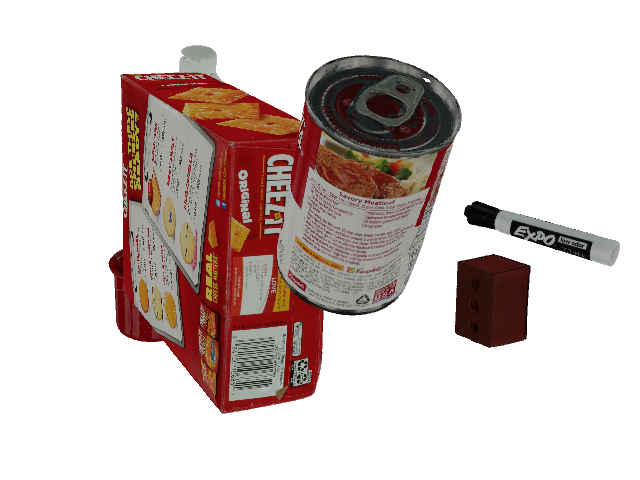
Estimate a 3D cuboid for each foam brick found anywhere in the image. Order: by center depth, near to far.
[{"bbox_3d":[0.168,0.059,1.046,0.051,0.078,0.053,-11,19,-34],"label":"foam brick"}]

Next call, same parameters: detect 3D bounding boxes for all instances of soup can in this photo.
[{"bbox_3d":[0.019,-0.023,0.487,0.068,0.102,0.068,6,44,-7],"label":"soup can"}]

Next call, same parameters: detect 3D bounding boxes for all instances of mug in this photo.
[{"bbox_3d":[-0.195,0.055,1.193,0.093,0.081,0.117,-20,35,-39],"label":"mug"}]

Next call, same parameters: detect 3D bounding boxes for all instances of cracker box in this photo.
[{"bbox_3d":[-0.068,-0.011,0.690,0.072,0.164,0.214,-5,20,-25],"label":"cracker box"}]

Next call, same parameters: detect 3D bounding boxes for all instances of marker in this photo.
[{"bbox_3d":[0.162,-0.007,0.794,0.121,0.020,0.020,19,10,32],"label":"marker"}]

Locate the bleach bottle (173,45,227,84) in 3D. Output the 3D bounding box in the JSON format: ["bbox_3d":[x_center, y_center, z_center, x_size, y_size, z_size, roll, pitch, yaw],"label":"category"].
[{"bbox_3d":[-0.104,-0.049,0.953,0.103,0.251,0.068,14,33,14],"label":"bleach bottle"}]
